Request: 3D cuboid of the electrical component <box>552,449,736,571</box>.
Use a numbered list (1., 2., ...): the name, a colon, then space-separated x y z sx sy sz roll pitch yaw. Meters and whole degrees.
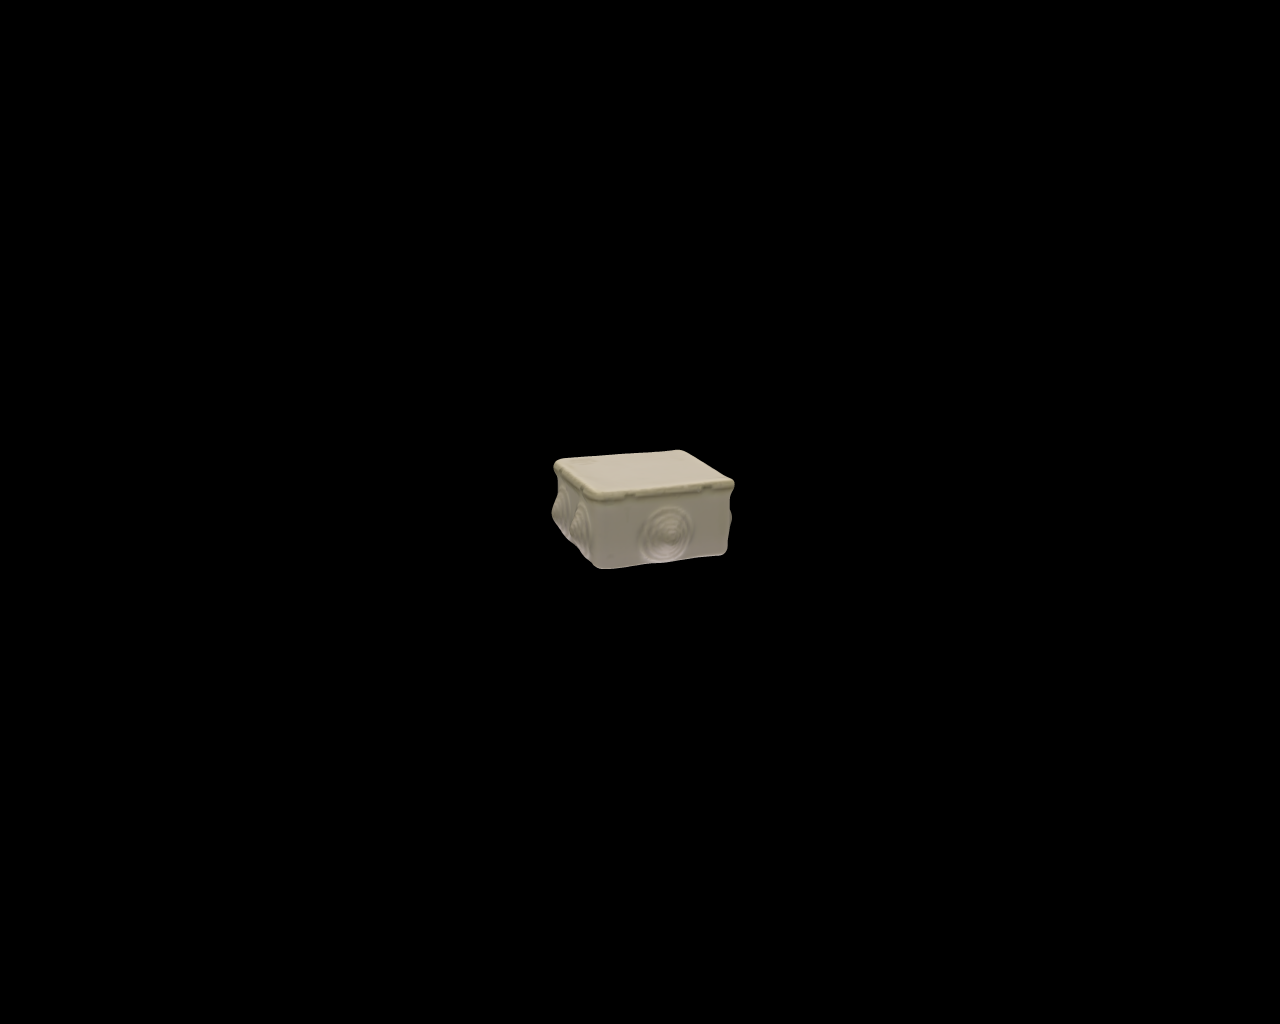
1. electrical component: 0.001 -0.003 0.650 0.100 0.048 0.100 -6 17 -19
